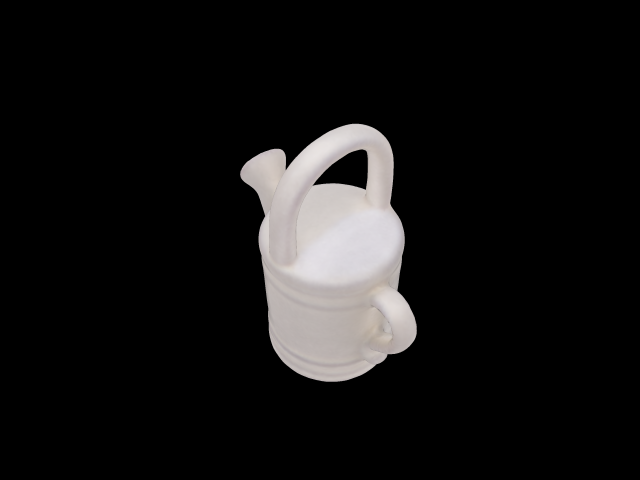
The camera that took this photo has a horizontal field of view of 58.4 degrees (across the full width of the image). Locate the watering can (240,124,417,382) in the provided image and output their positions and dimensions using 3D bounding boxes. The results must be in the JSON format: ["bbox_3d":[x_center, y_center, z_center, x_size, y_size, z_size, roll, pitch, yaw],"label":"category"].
[{"bbox_3d":[0.002,0.002,0.399,0.172,0.194,0.101,25,51,22],"label":"watering can"}]
